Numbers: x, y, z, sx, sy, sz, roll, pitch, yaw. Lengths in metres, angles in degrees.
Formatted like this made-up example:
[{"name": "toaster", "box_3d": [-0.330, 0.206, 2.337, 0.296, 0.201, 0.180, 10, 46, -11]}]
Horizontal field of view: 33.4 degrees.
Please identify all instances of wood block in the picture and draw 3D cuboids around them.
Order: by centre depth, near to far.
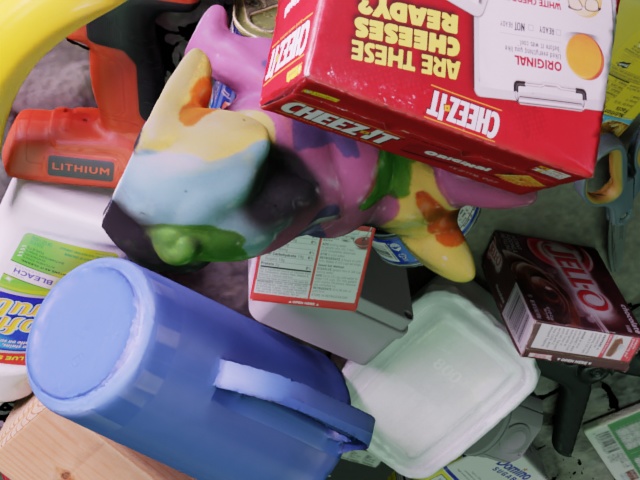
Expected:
[{"name": "wood block", "box_3d": [-0.151, 0.191, 0.864, 0.091, 0.090, 0.206, -41, 107, 21]}]

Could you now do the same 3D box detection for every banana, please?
[{"name": "banana", "box_3d": [-0.170, -0.097, 0.608, 0.069, 0.037, 0.198, 39, 121, -24]}]

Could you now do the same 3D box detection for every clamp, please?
[{"name": "clamp", "box_3d": [0.226, 0.107, 0.906, 0.165, 0.036, 0.209, -36, 123, 24]}]

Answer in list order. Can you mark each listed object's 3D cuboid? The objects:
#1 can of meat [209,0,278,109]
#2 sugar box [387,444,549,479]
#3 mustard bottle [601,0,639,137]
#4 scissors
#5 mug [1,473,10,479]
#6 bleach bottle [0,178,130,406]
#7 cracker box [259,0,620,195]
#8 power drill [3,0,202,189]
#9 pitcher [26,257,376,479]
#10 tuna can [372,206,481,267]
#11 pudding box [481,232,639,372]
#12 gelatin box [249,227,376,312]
[{"name": "can of meat", "box_3d": [-0.016, -0.104, 0.680, 0.102, 0.057, 0.084, 10, 133, -14]}, {"name": "sugar box", "box_3d": [0.115, 0.229, 0.999, 0.176, 0.048, 0.093, -31, 127, 16]}, {"name": "mustard bottle", "box_3d": [0.171, -0.099, 0.701, 0.096, 0.058, 0.192, 11, 132, -36]}, {"name": "scissors", "box_3d": [0.229, -0.036, 0.768, 0.096, 0.016, 0.201, -42, 149, 7]}, {"name": "mug", "box_3d": [-0.232, 0.210, 0.920, 0.093, 0.081, 0.117, -27, 129, 17]}, {"name": "bleach bottle", "box_3d": [-0.210, 0.048, 0.792, 0.102, 0.068, 0.251, 17, 130, -21]}, {"name": "cracker box", "box_3d": [0.071, -0.148, 0.552, 0.164, 0.213, 0.072, 16, 167, -21]}, {"name": "power drill", "box_3d": [-0.155, -0.121, 0.648, 0.184, 0.057, 0.188, 7, 132, -8]}, {"name": "pitcher", "box_3d": [-0.081, 0.104, 0.762, 0.149, 0.145, 0.242, -39, 142, 11]}, {"name": "tuna can", "box_3d": [0.067, -0.025, 0.739, 0.086, 0.086, 0.033, -28, 127, 18]}, {"name": "pudding box", "box_3d": [0.178, 0.044, 0.794, 0.090, 0.113, 0.039, 8, 126, -14]}, {"name": "gelatin box", "box_3d": [-0.005, 0.001, 0.697, 0.073, 0.030, 0.089, 6, 122, -9]}]
